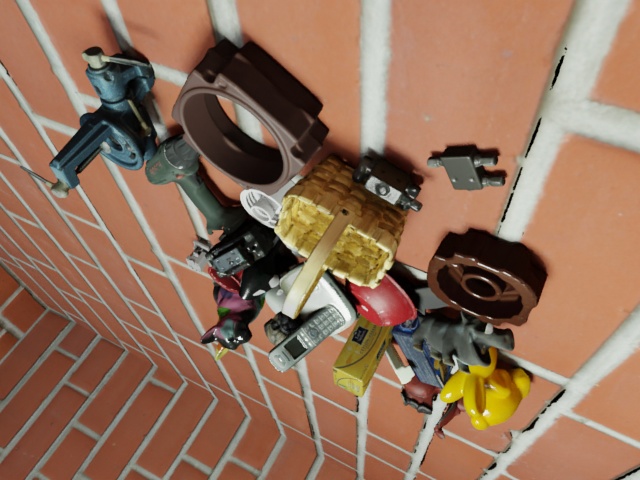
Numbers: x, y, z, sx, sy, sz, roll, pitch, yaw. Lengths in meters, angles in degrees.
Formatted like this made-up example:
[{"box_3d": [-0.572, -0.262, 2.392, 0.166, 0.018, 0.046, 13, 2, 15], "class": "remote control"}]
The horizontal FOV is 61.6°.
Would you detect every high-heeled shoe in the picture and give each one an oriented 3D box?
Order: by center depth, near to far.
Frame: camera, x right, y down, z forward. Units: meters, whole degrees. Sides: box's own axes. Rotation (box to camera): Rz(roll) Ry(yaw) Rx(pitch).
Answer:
[{"box_3d": [-0.115, 0.085, 1.098, 0.086, 0.145, 0.248, 27, 159, 6], "class": "high-heeled shoe"}]

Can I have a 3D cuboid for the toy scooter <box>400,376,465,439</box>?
[{"box_3d": [0.251, 0.356, 1.186, 0.184, 0.135, 0.075, 21, 151, 22], "class": "toy scooter"}]

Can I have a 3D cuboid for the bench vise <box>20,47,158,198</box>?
[{"box_3d": [-0.343, -0.172, 0.843, 0.129, 0.240, 0.223, 27, 152, 8], "class": "bench vise"}]

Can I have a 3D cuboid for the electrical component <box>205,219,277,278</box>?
[{"box_3d": [-0.146, 0.013, 1.007, 0.115, 0.134, 0.058, -29, 104, 22], "class": "electrical component"}]

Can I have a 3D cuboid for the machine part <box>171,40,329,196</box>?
[{"box_3d": [-0.106, -0.168, 0.781, 0.201, 0.087, 0.201, 38, 150, -14], "class": "machine part"}]

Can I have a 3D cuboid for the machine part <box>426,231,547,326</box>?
[{"box_3d": [0.249, 0.060, 0.816, 0.179, 0.056, 0.179, 25, 151, 15], "class": "machine part"}]

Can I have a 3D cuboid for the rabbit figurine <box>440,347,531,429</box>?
[{"box_3d": [0.294, 0.254, 1.001, 0.122, 0.162, 0.173, 17, 132, 49], "class": "rabbit figurine"}]

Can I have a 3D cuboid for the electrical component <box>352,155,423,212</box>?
[{"box_3d": [0.095, -0.075, 0.751, 0.102, 0.078, 0.045, 27, 127, -3], "class": "electrical component"}]

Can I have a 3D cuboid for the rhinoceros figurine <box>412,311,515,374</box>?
[{"box_3d": [0.249, 0.171, 0.937, 0.073, 0.112, 0.190, 32, 164, -30], "class": "rhinoceros figurine"}]

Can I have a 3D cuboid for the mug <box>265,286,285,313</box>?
[{"box_3d": [-0.075, 0.142, 1.234, 0.107, 0.081, 0.109, 29, 157, 25], "class": "mug"}]

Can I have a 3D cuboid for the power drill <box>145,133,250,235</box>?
[{"box_3d": [-0.225, -0.102, 1.004, 0.232, 0.086, 0.207, -3, 139, 49], "class": "power drill"}]

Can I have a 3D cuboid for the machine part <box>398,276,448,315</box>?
[{"box_3d": [0.186, 0.097, 0.954, 0.084, 0.039, 0.139, 49, 149, -18], "class": "machine part"}]

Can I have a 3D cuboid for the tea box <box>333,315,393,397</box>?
[{"box_3d": [0.094, 0.218, 1.091, 0.068, 0.169, 0.098, 23, 151, 18], "class": "tea box"}]

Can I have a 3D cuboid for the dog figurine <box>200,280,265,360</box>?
[{"box_3d": [-0.217, 0.169, 1.270, 0.192, 0.219, 0.108, 10, 141, 33], "class": "dog figurine"}]

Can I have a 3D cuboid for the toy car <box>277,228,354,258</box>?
[{"box_3d": [-0.002, -0.003, 0.961, 0.202, 0.056, 0.073, -2, 137, 45], "class": "toy car"}]

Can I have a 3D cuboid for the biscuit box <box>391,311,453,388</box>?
[{"box_3d": [0.212, 0.223, 1.096, 0.063, 0.059, 0.202, 9, 144, 38], "class": "biscuit box"}]

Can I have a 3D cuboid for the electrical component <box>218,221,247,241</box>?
[{"box_3d": [-0.173, -0.003, 1.138, 0.075, 0.048, 0.119, 39, 149, -10], "class": "electrical component"}]

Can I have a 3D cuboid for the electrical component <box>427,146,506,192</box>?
[{"box_3d": [0.185, -0.089, 0.684, 0.094, 0.021, 0.063, 5, 141, 39], "class": "electrical component"}]

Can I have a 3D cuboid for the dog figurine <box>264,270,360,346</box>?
[{"box_3d": [-0.008, 0.163, 1.084, 0.172, 0.190, 0.121, 36, 151, -10], "class": "dog figurine"}]

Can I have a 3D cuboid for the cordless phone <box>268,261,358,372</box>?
[{"box_3d": [-0.039, 0.135, 0.971, 0.146, 0.184, 0.089, 52, 170, -9], "class": "cordless phone"}]
